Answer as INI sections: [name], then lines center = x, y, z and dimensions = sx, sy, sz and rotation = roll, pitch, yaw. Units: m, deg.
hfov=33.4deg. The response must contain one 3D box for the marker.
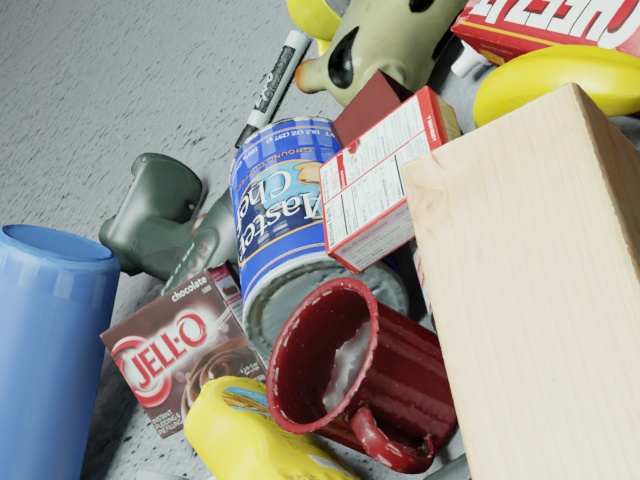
[marker]
center = -0.043, -0.127, 0.936
dimensions = 0.020, 0.020, 0.121
rotation = 17, 79, 58

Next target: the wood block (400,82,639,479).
[wood block]
center = 0.112, 0.053, 0.453
dimensions = 0.091, 0.090, 0.206
rotation = -26, 58, 27

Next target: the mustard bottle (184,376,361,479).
[mustard bottle]
center = -0.031, 0.130, 0.640
dimensions = 0.058, 0.096, 0.192
rotation = -61, 32, 3

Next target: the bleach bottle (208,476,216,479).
[bleach bottle]
center = -0.033, 0.227, 0.602
dimensions = 0.103, 0.068, 0.251
rotation = -47, 32, 18

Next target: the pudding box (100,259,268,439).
[pudding box]
center = -0.091, 0.079, 0.765
dimensions = 0.114, 0.090, 0.039
rotation = -32, 0, 25

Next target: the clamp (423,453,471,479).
[clamp]
center = 0.098, 0.106, 0.525
dimensions = 0.120, 0.039, 0.171
rotation = 19, 78, 39

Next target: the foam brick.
[foam brick]
center = 0.056, -0.062, 0.689
dimensions = 0.051, 0.078, 0.053
rotation = -48, 36, 18

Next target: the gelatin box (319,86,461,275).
[gelatin box]
center = 0.041, -0.033, 0.601
dimensions = 0.089, 0.030, 0.073
rotation = -36, 38, 27

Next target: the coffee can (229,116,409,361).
[coffee can]
center = -0.005, 0.001, 0.700
dimensions = 0.103, 0.102, 0.140
rotation = -43, 36, 27

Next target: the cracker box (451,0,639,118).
[cracker box]
center = 0.189, -0.184, 0.600
dimensions = 0.214, 0.072, 0.164
rotation = -59, 33, 2

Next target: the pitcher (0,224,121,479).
[pitcher]
center = -0.239, 0.114, 0.869
dimensions = 0.149, 0.144, 0.243
rotation = 26, 103, 48

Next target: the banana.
[banana]
center = 0.120, -0.071, 0.565
dimensions = 0.037, 0.069, 0.198
rotation = -58, 14, -8

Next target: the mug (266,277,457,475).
[mug]
center = 0.032, 0.086, 0.601
dimensions = 0.093, 0.081, 0.117
rotation = -51, 33, 16

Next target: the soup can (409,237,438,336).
[soup can]
center = 0.086, 0.003, 0.603
dimensions = 0.069, 0.068, 0.102
rotation = -42, 36, 27
